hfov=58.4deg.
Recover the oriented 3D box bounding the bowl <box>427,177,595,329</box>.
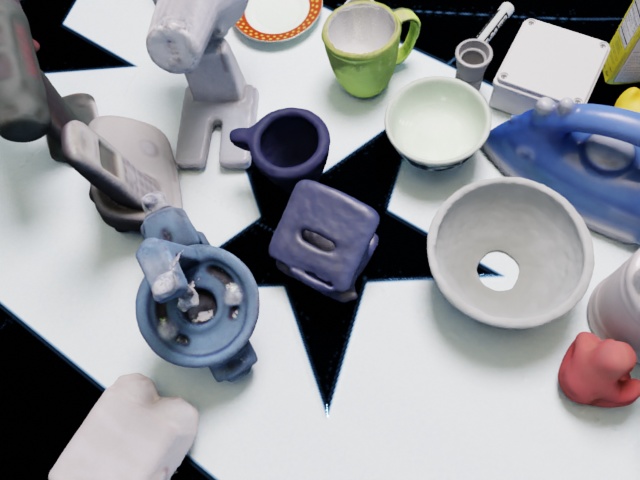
[{"bbox_3d":[0.195,0.021,0.611,0.167,0.075,0.167,-2,67,5],"label":"bowl"}]

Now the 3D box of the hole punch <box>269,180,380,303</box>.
[{"bbox_3d":[0.006,0.002,0.629,0.108,0.091,0.101,25,72,15],"label":"hole punch"}]

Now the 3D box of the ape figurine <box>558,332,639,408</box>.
[{"bbox_3d":[0.274,0.123,0.552,0.076,0.092,0.077,-17,67,-1],"label":"ape figurine"}]

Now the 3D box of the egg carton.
[{"bbox_3d":[-0.194,0.216,0.572,0.107,0.069,0.150,25,72,15],"label":"egg carton"}]

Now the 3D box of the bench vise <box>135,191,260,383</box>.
[{"bbox_3d":[-0.148,0.035,0.561,0.207,0.220,0.121,42,77,20],"label":"bench vise"}]

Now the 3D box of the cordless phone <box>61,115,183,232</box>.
[{"bbox_3d":[-0.230,-0.099,0.644,0.094,0.185,0.147,-19,67,-2],"label":"cordless phone"}]

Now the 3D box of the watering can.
[{"bbox_3d":[0.328,0.053,0.519,0.101,0.194,0.172,-16,67,-1],"label":"watering can"}]

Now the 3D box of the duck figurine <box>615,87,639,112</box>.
[{"bbox_3d":[0.396,-0.147,0.655,0.077,0.086,0.104,-41,69,-11],"label":"duck figurine"}]

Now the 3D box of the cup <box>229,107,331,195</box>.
[{"bbox_3d":[-0.043,-0.095,0.672,0.117,0.095,0.092,10,69,10],"label":"cup"}]

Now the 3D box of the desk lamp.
[{"bbox_3d":[-0.135,-0.221,0.670,0.118,0.214,0.203,-1,67,6],"label":"desk lamp"}]

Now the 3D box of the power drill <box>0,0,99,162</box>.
[{"bbox_3d":[-0.344,-0.195,0.683,0.075,0.208,0.229,-21,67,-3],"label":"power drill"}]

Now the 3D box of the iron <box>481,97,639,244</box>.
[{"bbox_3d":[0.301,-0.097,0.613,0.257,0.141,0.119,24,72,15],"label":"iron"}]
